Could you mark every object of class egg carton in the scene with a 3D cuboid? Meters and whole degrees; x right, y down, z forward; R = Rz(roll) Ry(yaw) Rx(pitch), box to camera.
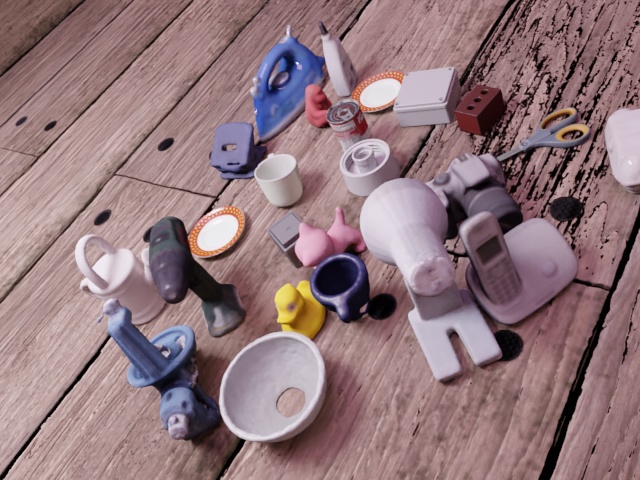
[{"bbox_3d":[0.486,-0.140,0.851,0.107,0.070,0.150,-9,49,22],"label":"egg carton"}]

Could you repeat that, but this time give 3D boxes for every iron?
[{"bbox_3d":[-0.095,-0.361,1.307,0.118,0.142,0.258,11,58,35],"label":"iron"}]

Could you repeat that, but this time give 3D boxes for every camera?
[{"bbox_3d":[0.239,-0.061,0.894,0.143,0.101,0.136,-29,44,3],"label":"camera"}]

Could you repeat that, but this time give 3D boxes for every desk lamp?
[{"bbox_3d":[0.147,0.046,0.770,0.118,0.214,0.203,-26,45,6],"label":"desk lamp"}]

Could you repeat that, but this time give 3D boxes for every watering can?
[{"bbox_3d":[-0.367,0.061,1.051,0.173,0.195,0.100,-32,44,0],"label":"watering can"}]

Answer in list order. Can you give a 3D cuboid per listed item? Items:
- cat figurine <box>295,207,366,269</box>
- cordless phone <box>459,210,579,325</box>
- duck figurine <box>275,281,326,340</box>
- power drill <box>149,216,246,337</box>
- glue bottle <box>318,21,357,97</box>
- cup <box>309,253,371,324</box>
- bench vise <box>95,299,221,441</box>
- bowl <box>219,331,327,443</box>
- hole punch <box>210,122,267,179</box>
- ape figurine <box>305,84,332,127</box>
[{"bbox_3d":[0.009,0.003,0.951,0.067,0.118,0.128,21,65,39],"label":"cat figurine"},{"bbox_3d":[0.258,0.013,0.759,0.147,0.186,0.094,-38,45,-5],"label":"cordless phone"},{"bbox_3d":[-0.039,0.103,0.913,0.077,0.086,0.104,-2,52,27],"label":"duck figurine"},{"bbox_3d":[-0.209,0.068,0.949,0.075,0.209,0.229,-32,44,0],"label":"power drill"},{"bbox_3d":[0.034,-0.402,1.250,0.037,0.174,0.078,-3,51,27],"label":"glue bottle"},{"bbox_3d":[0.043,0.091,0.873,0.091,0.095,0.117,-20,45,12],"label":"cup"},{"bbox_3d":[-0.231,0.184,0.852,0.121,0.220,0.206,-44,46,-12],"label":"bench vise"},{"bbox_3d":[-0.056,0.221,0.828,0.167,0.075,0.167,-15,47,17],"label":"bowl"},{"bbox_3d":[-0.183,-0.194,1.247,0.108,0.091,0.101,1,53,29],"label":"hole punch"},{"bbox_3d":[-0.003,-0.294,1.234,0.076,0.092,0.078,-3,51,26],"label":"ape figurine"}]
